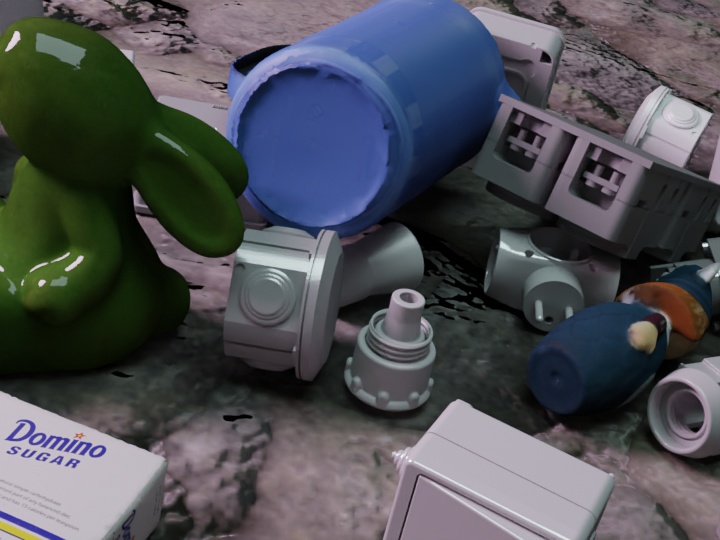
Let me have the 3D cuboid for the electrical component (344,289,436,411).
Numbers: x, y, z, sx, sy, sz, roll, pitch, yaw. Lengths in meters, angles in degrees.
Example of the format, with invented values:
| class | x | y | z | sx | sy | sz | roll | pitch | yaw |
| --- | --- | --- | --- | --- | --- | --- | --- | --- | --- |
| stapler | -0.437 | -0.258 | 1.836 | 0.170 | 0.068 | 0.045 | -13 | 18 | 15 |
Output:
| class | x | y | z | sx | sy | sz | roll | pitch | yaw |
| --- | --- | --- | --- | --- | --- | --- | --- | --- | --- |
| electrical component | 0.019 | 0.040 | 0.568 | 0.048 | 0.062 | 0.048 | 9 | 32 | -6 |

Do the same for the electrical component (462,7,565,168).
| class | x | y | z | sx | sy | sz | roll | pitch | yaw |
| --- | --- | --- | --- | --- | --- | --- | --- | --- | --- |
| electrical component | 0.106 | -0.137 | 0.831 | 0.078 | 0.113 | 0.057 | 18 | 35 | 9 |

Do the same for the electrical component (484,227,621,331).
| class | x | y | z | sx | sy | sz | roll | pitch | yaw |
| --- | --- | --- | --- | --- | --- | --- | --- | --- | --- |
| electrical component | 0.119 | 0.011 | 0.665 | 0.077 | 0.044 | 0.079 | 12 | 32 | 0 |

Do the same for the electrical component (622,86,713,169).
| class | x | y | z | sx | sy | sz | roll | pitch | yaw |
| --- | --- | --- | --- | --- | --- | --- | --- | --- | --- |
| electrical component | 0.239 | -0.101 | 0.854 | 0.051 | 0.080 | 0.080 | 29 | 35 | 15 |

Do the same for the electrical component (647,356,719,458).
| class | x | y | z | sx | sy | sz | roll | pitch | yaw |
| --- | --- | --- | --- | --- | --- | --- | --- | --- | --- |
| electrical component | 0.191 | 0.076 | 0.588 | 0.055 | 0.048 | 0.066 | -2 | 34 | -36 |

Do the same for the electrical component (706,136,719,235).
| class | x | y | z | sx | sy | sz | roll | pitch | yaw |
| --- | --- | --- | --- | --- | --- | --- | --- | --- | --- |
| electrical component | 0.294 | -0.057 | 0.802 | 0.062 | 0.096 | 0.061 | 14 | -1 | 3 |

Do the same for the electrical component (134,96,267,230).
| class | x | y | z | sx | sy | sz | roll | pitch | yaw |
| --- | --- | --- | --- | --- | --- | --- | --- | --- | --- |
| electrical component | -0.101 | -0.074 | 0.718 | 0.100 | 0.048 | 0.099 | 9 | 31 | -7 |

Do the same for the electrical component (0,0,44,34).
| class | x | y | z | sx | sy | sz | roll | pitch | yaw |
| --- | --- | --- | --- | --- | --- | --- | --- | --- | --- |
| electrical component | -0.309 | -0.222 | 0.869 | 0.108 | 0.060 | 0.108 | 9 | 31 | -6 |

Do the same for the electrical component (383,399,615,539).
| class | x | y | z | sx | sy | sz | roll | pitch | yaw |
| --- | --- | --- | --- | --- | --- | --- | --- | --- | --- |
| electrical component | 0.052 | 0.107 | 0.473 | 0.096 | 0.061 | 0.061 | 25 | 34 | 19 |

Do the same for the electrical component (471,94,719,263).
| class | x | y | z | sx | sy | sz | roll | pitch | yaw |
| --- | --- | --- | --- | --- | --- | --- | --- | --- | --- |
| electrical component | 0.164 | -0.056 | 0.720 | 0.105 | 0.060 | 0.186 | 31 | 15 | 29 |

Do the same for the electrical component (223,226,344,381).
| class | x | y | z | sx | sy | sz | roll | pitch | yaw |
| --- | --- | --- | --- | --- | --- | --- | --- | --- | --- |
| electrical component | -0.039 | 0.016 | 0.570 | 0.051 | 0.080 | 0.080 | 9 | 31 | 5 |

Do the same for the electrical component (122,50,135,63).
| class | x | y | z | sx | sy | sz | roll | pitch | yaw |
| --- | --- | --- | --- | --- | --- | --- | --- | --- | --- |
| electrical component | -0.201 | -0.144 | 0.796 | 0.066 | 0.047 | 0.076 | 4 | 33 | -13 |

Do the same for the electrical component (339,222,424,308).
| class | x | y | z | sx | sy | sz | roll | pitch | yaw |
| --- | --- | --- | --- | --- | --- | --- | --- | --- | --- |
| electrical component | 0.000 | 0.000 | 0.646 | 0.065 | 0.044 | 0.044 | -18 | 43 | -33 |

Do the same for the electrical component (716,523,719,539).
| class | x | y | z | sx | sy | sz | roll | pitch | yaw |
| --- | --- | --- | --- | --- | --- | --- | --- | --- | --- |
| electrical component | 0.226 | 0.136 | 0.503 | 0.083 | 0.047 | 0.075 | 5 | 32 | -11 |
